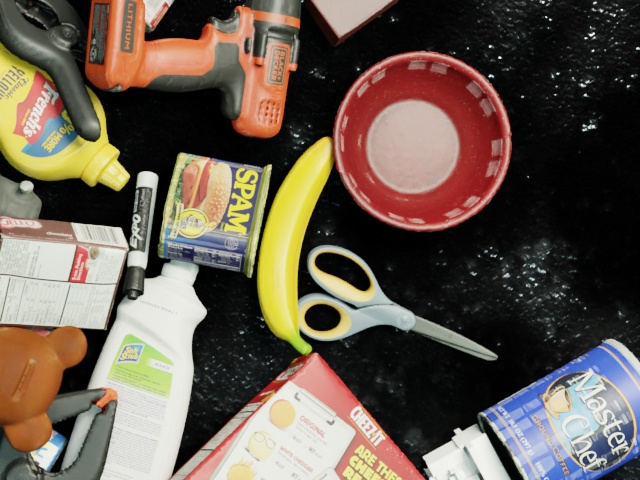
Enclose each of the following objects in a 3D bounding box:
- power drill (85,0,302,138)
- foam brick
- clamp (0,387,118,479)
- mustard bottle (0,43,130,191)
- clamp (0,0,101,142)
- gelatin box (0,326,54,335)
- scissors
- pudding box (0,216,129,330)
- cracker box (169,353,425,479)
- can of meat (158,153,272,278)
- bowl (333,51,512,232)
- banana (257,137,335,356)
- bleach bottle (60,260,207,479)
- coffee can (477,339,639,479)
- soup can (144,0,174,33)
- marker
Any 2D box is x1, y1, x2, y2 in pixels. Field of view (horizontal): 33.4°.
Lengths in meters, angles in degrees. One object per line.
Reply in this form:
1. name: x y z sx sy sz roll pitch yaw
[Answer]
1. power drill: -0.101 -0.187 0.919 0.187 0.057 0.184 4 96 -32
2. foam brick: 0.030 -0.221 0.972 0.078 0.051 0.053 -35 94 -4
3. clamp: -0.243 0.208 0.888 0.210 0.036 0.164 -37 93 -9
4. mustard bottle: -0.249 -0.109 0.944 0.191 0.058 0.096 38 69 -4
5. clamp: -0.216 -0.170 0.936 0.171 0.120 0.039 49 128 1
6. gelatin box: -0.287 0.090 0.955 0.089 0.030 0.073 40 87 -3
7. scissors: 0.060 0.085 0.991 0.201 0.016 0.096 39 92 -7
8. pudding box: -0.230 0.031 0.920 0.113 0.039 0.090 7 118 -27
9. cracker box: -0.035 0.230 0.925 0.213 0.072 0.164 -42 97 -22
10. can of meat: -0.093 -0.024 0.945 0.084 0.057 0.102 10 58 -1
11. bowl: 0.089 -0.088 0.973 0.162 0.055 0.162 0 90 -5
12. banana: -0.023 0.004 0.964 0.070 0.037 0.198 2 82 28
13. bleach bottle: -0.155 0.139 0.950 0.102 0.068 0.251 20 86 -6
14. coffee can: 0.228 0.167 0.959 0.140 0.103 0.103 -29 92 -4
15. soup can: -0.149 -0.245 0.949 0.068 0.068 0.102 34 87 -4
16. marker: -0.159 -0.004 0.948 0.020 0.020 0.121 5 65 -5
